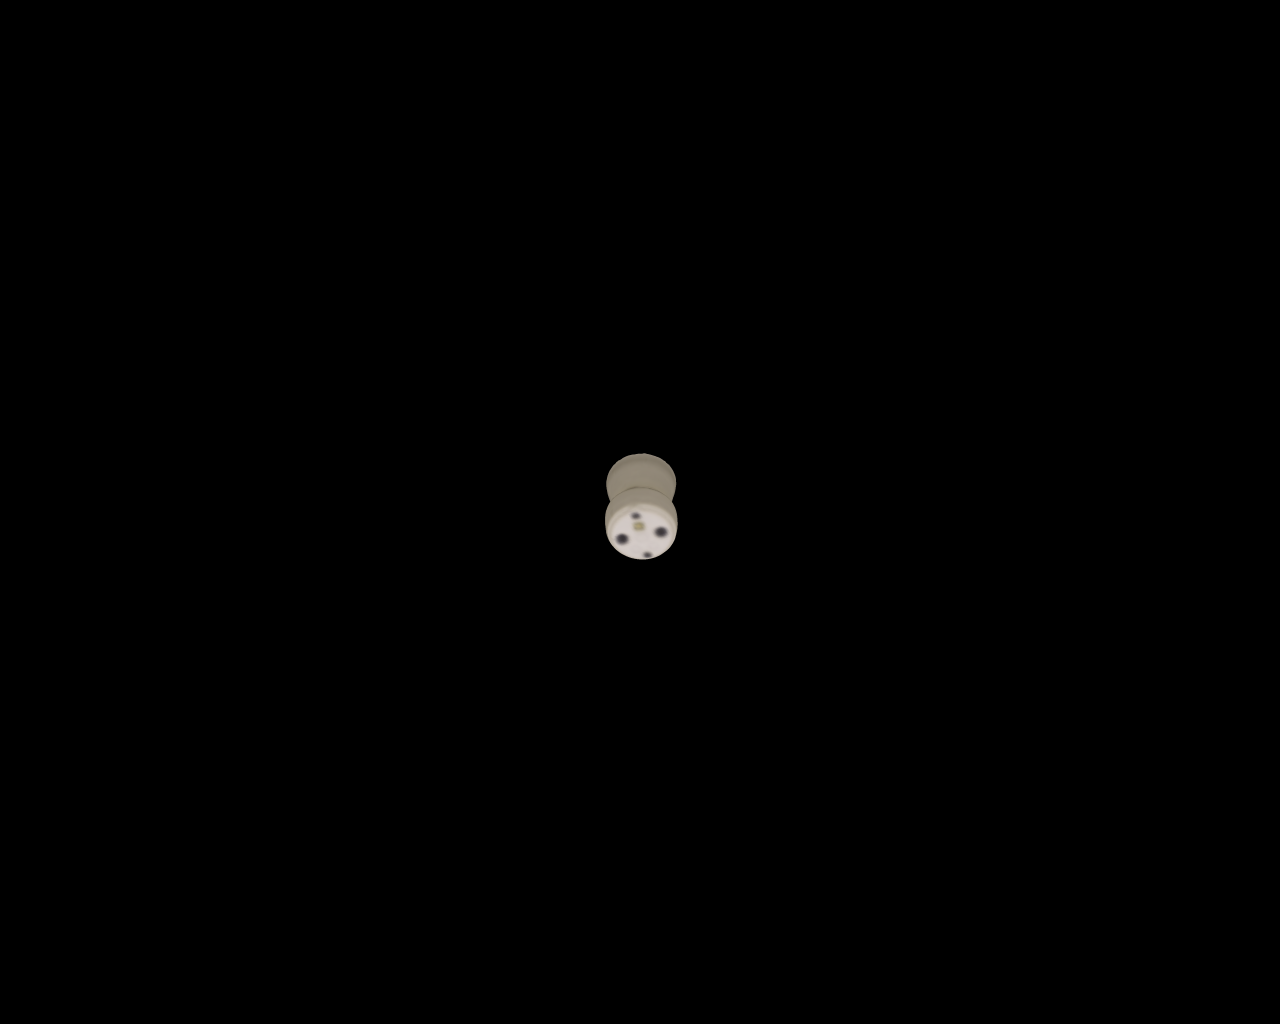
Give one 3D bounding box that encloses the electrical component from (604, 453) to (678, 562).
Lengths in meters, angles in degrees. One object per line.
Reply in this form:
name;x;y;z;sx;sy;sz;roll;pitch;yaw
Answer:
electrical component;0.001;-0.003;0.650;0.045;0.044;0.055;0;37;0
